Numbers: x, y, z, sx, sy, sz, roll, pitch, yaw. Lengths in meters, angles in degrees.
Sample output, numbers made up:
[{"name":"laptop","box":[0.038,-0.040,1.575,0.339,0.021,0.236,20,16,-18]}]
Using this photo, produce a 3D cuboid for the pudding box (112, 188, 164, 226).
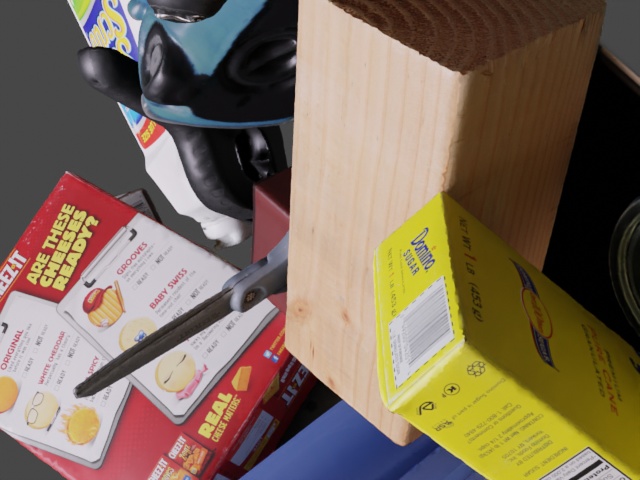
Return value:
[{"name":"pudding box","box":[-0.145,0.020,0.834,0.090,0.039,0.113,-8,107,57]}]

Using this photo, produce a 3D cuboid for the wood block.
[{"name":"wood block","box":[0.047,-0.019,0.483,0.090,0.090,0.206,38,140,34]}]

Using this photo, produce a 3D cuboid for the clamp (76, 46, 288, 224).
[{"name":"clamp","box":[-0.066,-0.068,0.585,0.039,0.120,0.171,-4,124,39]}]

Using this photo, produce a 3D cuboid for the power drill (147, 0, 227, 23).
[{"name":"power drill","box":[0.017,-0.159,0.368,0.188,0.057,0.184,15,102,28]}]

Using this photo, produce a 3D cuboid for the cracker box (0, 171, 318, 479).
[{"name":"cracker box","box":[-0.118,0.075,0.683,0.214,0.164,0.072,27,169,27]}]

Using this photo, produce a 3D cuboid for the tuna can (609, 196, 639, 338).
[{"name":"tuna can","box":[0.154,0.013,0.408,0.086,0.033,0.086,35,139,37]}]

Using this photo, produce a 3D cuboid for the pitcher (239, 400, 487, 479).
[{"name":"pitcher","box":[-0.005,0.171,0.556,0.145,0.242,0.149,20,131,47]}]

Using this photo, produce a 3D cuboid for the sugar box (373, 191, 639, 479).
[{"name":"sugar box","box":[0.098,0.066,0.404,0.176,0.093,0.048,34,119,-21]}]

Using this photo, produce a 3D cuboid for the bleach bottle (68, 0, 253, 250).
[{"name":"bleach bottle","box":[-0.095,-0.113,0.644,0.103,0.068,0.251,-1,115,56]}]

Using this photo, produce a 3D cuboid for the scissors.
[{"name":"scissors","box":[-0.027,0.031,0.545,0.016,0.201,0.096,42,167,33]}]

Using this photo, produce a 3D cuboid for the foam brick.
[{"name":"foam brick","box":[-0.004,0.001,0.607,0.051,0.052,0.078,40,143,32]}]
